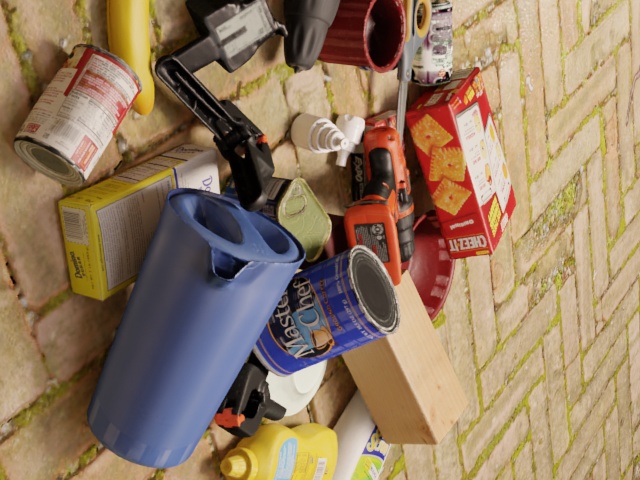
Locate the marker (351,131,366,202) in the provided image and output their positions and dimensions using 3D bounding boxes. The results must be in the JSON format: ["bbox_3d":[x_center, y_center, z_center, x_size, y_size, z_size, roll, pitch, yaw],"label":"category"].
[{"bbox_3d":[0.048,-0.092,1.328,0.020,0.020,0.121,-30,124,-49],"label":"marker"}]

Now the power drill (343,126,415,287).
[{"bbox_3d":[0.075,-0.020,1.260,0.187,0.057,0.184,-73,153,-60],"label":"power drill"}]

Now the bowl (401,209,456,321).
[{"bbox_3d":[0.124,0.035,1.449,0.161,0.055,0.162,-23,118,-52],"label":"bowl"}]

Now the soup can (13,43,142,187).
[{"bbox_3d":[-0.203,-0.105,0.898,0.102,0.069,0.068,-63,144,-21],"label":"soup can"}]

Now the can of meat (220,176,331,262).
[{"bbox_3d":[-0.048,-0.027,1.142,0.057,0.084,0.102,-63,144,-22],"label":"can of meat"}]

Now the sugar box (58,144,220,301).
[{"bbox_3d":[-0.164,-0.021,1.006,0.175,0.048,0.093,-34,129,-51],"label":"sugar box"}]

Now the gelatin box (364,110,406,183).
[{"bbox_3d":[0.081,-0.115,1.360,0.073,0.030,0.089,-29,122,-50],"label":"gelatin box"}]

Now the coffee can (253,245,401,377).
[{"bbox_3d":[0.002,0.078,1.158,0.102,0.140,0.103,44,32,-38],"label":"coffee can"}]

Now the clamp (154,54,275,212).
[{"bbox_3d":[-0.090,-0.107,1.043,0.164,0.036,0.210,57,9,-3],"label":"clamp"}]

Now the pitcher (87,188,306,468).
[{"bbox_3d":[-0.121,0.080,0.984,0.149,0.145,0.243,3,120,-52],"label":"pitcher"}]

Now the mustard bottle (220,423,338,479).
[{"bbox_3d":[-0.053,0.263,1.247,0.191,0.058,0.096,16,92,-57],"label":"mustard bottle"}]

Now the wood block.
[{"bbox_3d":[0.097,0.150,1.354,0.090,0.091,0.206,-43,113,-42],"label":"wood block"}]

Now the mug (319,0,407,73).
[{"bbox_3d":[0.043,-0.252,1.213,0.093,0.082,0.117,-1,100,-57],"label":"mug"}]

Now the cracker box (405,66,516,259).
[{"bbox_3d":[0.192,-0.105,1.435,0.164,0.072,0.213,-51,127,-56],"label":"cracker box"}]

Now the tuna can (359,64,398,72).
[{"bbox_3d":[0.074,-0.249,1.306,0.085,0.034,0.086,-22,118,-52],"label":"tuna can"}]

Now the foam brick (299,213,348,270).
[{"bbox_3d":[-0.008,0.001,1.218,0.051,0.078,0.053,-48,136,-37],"label":"foam brick"}]

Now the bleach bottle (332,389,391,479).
[{"bbox_3d":[0.063,0.244,1.416,0.250,0.068,0.102,-62,143,-28],"label":"bleach bottle"}]

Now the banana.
[{"bbox_3d":[-0.162,-0.212,0.956,0.069,0.037,0.198,-1,101,-56],"label":"banana"}]

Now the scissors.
[{"bbox_3d":[0.114,-0.220,1.326,0.096,0.016,0.202,-33,126,-47],"label":"scissors"}]

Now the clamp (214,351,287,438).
[{"bbox_3d":[-0.071,0.175,1.175,0.171,0.039,0.120,-51,133,-61],"label":"clamp"}]
